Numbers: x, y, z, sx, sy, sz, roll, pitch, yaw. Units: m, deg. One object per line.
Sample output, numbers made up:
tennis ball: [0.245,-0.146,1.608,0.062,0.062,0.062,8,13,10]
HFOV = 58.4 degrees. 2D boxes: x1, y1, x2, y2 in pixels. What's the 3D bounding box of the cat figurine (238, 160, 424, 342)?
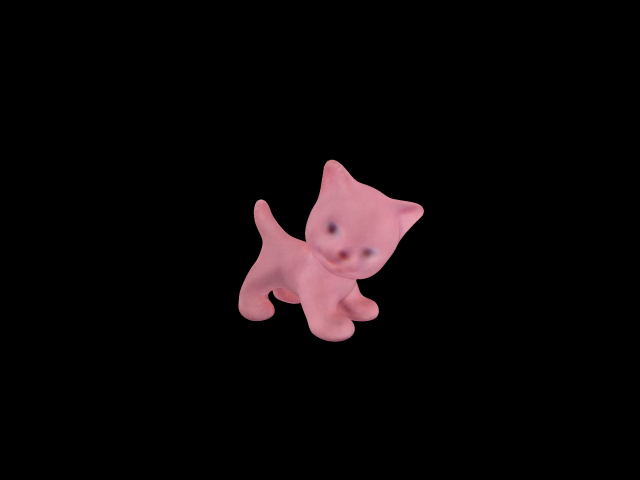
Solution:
cat figurine: [0.004,0.001,0.400,0.127,0.118,0.067,8,16,31]
